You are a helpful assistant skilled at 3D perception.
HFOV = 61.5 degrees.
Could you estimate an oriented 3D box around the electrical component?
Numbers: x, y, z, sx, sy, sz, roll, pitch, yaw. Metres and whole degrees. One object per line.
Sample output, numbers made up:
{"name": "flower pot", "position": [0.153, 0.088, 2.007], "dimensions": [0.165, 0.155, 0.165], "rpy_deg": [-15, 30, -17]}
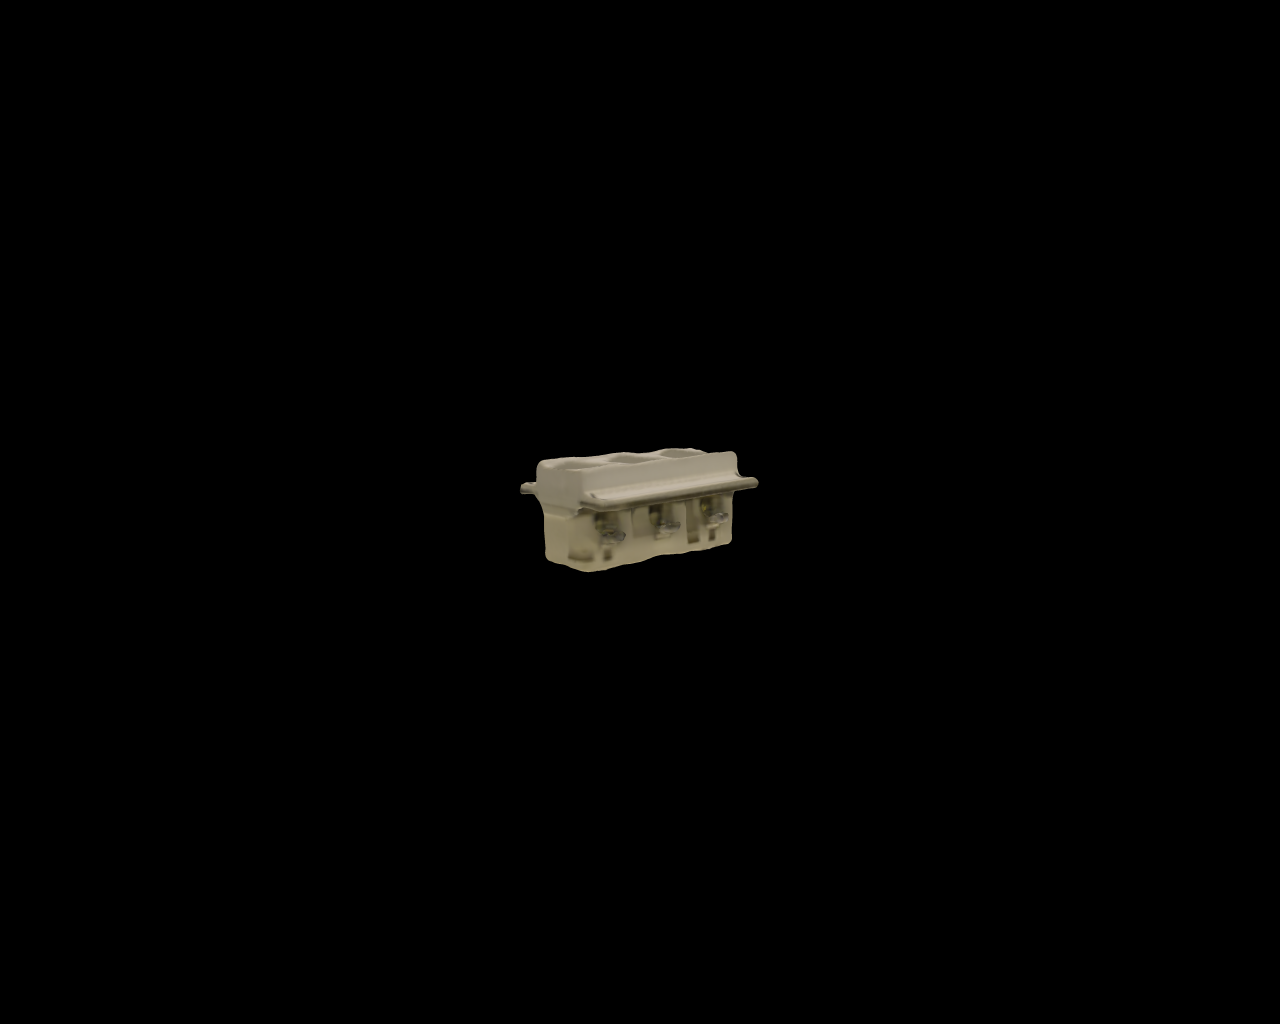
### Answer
{"name": "electrical component", "position": [0.001, -0.003, 0.650], "dimensions": [0.121, 0.063, 0.079], "rpy_deg": [-8, 13, -39]}
